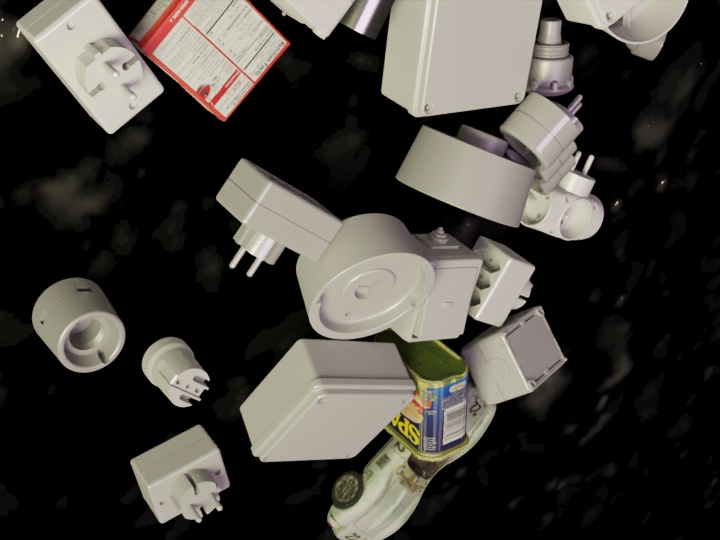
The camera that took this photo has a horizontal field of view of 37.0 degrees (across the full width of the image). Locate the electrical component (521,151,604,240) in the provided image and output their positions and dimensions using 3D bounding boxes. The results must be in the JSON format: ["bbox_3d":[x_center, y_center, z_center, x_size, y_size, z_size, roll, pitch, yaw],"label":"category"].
[{"bbox_3d":[0.193,-0.072,0.994,0.077,0.044,0.079,9,111,-40],"label":"electrical component"}]

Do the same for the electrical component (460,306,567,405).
[{"bbox_3d":[0.147,0.079,1.023,0.096,0.061,0.061,-28,92,-52],"label":"electrical component"}]

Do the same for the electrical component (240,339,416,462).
[{"bbox_3d":[-0.028,0.111,0.912,0.109,0.056,0.108,6,138,-39],"label":"electrical component"}]

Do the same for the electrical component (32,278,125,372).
[{"bbox_3d":[-0.200,0.040,0.769,0.055,0.047,0.055,-19,127,-27],"label":"electrical component"}]

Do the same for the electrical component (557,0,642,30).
[{"bbox_3d":[0.189,-0.259,0.815,0.109,0.056,0.108,-39,119,-7],"label":"electrical component"}]

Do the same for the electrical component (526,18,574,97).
[{"bbox_3d":[0.157,-0.179,0.901,0.048,0.048,0.062,-14,118,-30],"label":"electrical component"}]

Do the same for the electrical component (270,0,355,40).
[{"bbox_3d":[-0.040,-0.205,0.722,0.061,0.062,0.096,-53,134,3],"label":"electrical component"}]

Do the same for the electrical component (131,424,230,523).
[{"bbox_3d":[-0.139,0.177,0.880,0.066,0.077,0.047,-26,130,-21],"label":"electrical component"}]

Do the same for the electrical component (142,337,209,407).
[{"bbox_3d":[-0.143,0.080,0.838,0.040,0.046,0.040,-18,125,-27],"label":"electrical component"}]

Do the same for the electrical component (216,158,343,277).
[{"bbox_3d":[-0.071,-0.030,0.821,0.083,0.047,0.075,28,98,-44],"label":"electrical component"}]

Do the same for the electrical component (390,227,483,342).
[{"bbox_3d":[0.063,0.011,0.937,0.062,0.061,0.096,-2,118,-36],"label":"electrical component"}]

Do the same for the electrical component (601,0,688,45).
[{"bbox_3d":[0.222,-0.244,0.892,0.099,0.064,0.099,-19,127,-27],"label":"electrical component"}]

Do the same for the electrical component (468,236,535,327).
[{"bbox_3d":[0.133,0.015,1.002,0.077,0.047,0.065,18,106,-43],"label":"electrical component"}]

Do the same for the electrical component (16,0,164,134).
[{"bbox_3d":[-0.161,-0.127,0.672,0.047,0.076,0.083,-42,134,-8],"label":"electrical component"}]

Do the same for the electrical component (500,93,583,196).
[{"bbox_3d":[0.162,-0.117,0.905,0.073,0.052,0.138,-49,166,-1],"label":"electrical component"}]

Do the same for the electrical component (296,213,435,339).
[{"bbox_3d":[0.000,0.000,0.877,0.108,0.060,0.108,-17,146,-12],"label":"electrical component"}]

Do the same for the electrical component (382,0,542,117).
[{"bbox_3d":[0.079,-0.181,0.830,0.109,0.056,0.108,-12,124,-31],"label":"electrical component"}]

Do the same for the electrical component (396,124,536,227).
[{"bbox_3d":[0.090,-0.083,0.870,0.108,0.108,0.060,14,102,-41],"label":"electrical component"}]
